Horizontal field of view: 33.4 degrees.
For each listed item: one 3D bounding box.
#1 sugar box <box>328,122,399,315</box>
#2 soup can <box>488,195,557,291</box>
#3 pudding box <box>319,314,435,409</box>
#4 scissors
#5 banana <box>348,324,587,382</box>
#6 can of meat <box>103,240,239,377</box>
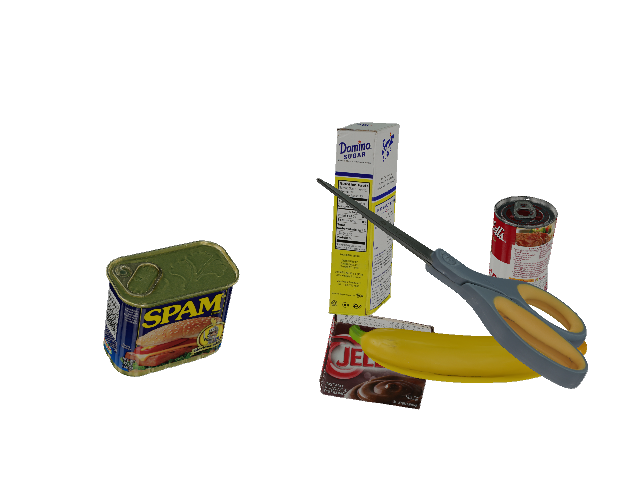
[{"bbox_3d":[0.042,-0.023,1.021,0.048,0.176,0.093,3,10,17],"label":"sugar box"},{"bbox_3d":[0.222,0.011,1.178,0.068,0.102,0.068,0,31,0],"label":"soup can"},{"bbox_3d":[0.062,0.129,1.161,0.113,0.090,0.039,8,23,-4],"label":"pudding box"},{"bbox_3d":[0.093,0.018,0.678,0.202,0.016,0.096,42,28,21],"label":"scissors"},{"bbox_3d":[0.119,0.088,0.865,0.198,0.037,0.069,5,28,6],"label":"banana"},{"bbox_3d":[-0.122,0.056,0.858,0.101,0.084,0.057,-13,46,-30],"label":"can of meat"}]
